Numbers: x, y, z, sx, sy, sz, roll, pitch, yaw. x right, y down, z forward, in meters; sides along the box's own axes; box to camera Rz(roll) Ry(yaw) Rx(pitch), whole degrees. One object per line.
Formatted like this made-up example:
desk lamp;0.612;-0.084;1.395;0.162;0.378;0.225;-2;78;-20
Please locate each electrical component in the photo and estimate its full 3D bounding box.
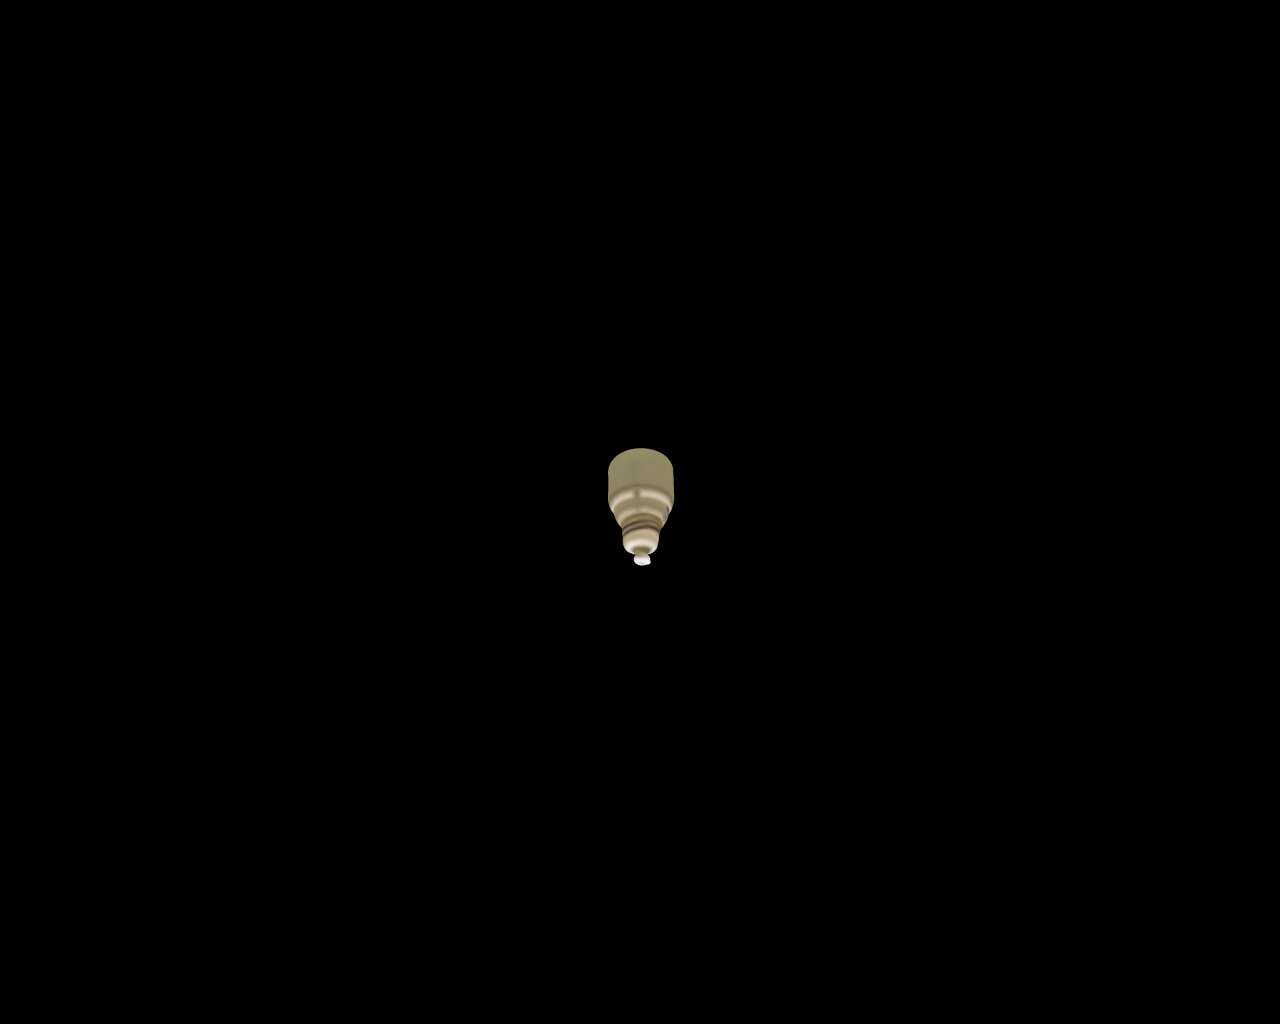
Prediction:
electrical component;0.001;-0.003;0.650;0.040;0.078;0.040;0;-33;0
